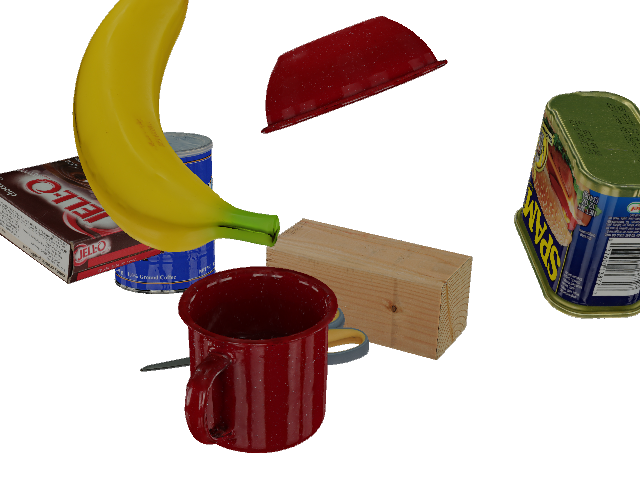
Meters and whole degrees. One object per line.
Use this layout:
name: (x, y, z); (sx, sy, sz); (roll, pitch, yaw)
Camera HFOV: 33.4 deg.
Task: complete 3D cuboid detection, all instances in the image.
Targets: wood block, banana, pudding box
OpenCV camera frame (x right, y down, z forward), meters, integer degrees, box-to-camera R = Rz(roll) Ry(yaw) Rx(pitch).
wood block: (0.051, 0.050, 1.169); (0.206, 0.091, 0.090); (14, 27, 25)
banana: (-0.075, -0.057, 0.471); (0.069, 0.037, 0.198); (-6, 46, -17)
pudding box: (-0.180, -0.018, 0.775); (0.114, 0.039, 0.089); (28, 30, 32)

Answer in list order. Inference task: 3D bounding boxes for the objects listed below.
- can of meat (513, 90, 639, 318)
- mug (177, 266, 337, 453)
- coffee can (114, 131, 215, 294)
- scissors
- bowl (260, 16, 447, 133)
can of meat: (0.149, -0.022, 0.582); (0.057, 0.084, 0.102); (0, 38, -7)
mug: (-0.042, 0.077, 0.627); (0.093, 0.081, 0.117); (12, 28, 22)
coffee can: (-0.156, -0.029, 1.056); (0.103, 0.140, 0.103); (0, 16, 0)
scissors: (-0.057, 0.088, 0.967); (0.201, 0.016, 0.096); (-1, 28, -1)
bowl: (0.018, -0.140, 0.866); (0.162, 0.055, 0.162); (-21, 8, 3)
